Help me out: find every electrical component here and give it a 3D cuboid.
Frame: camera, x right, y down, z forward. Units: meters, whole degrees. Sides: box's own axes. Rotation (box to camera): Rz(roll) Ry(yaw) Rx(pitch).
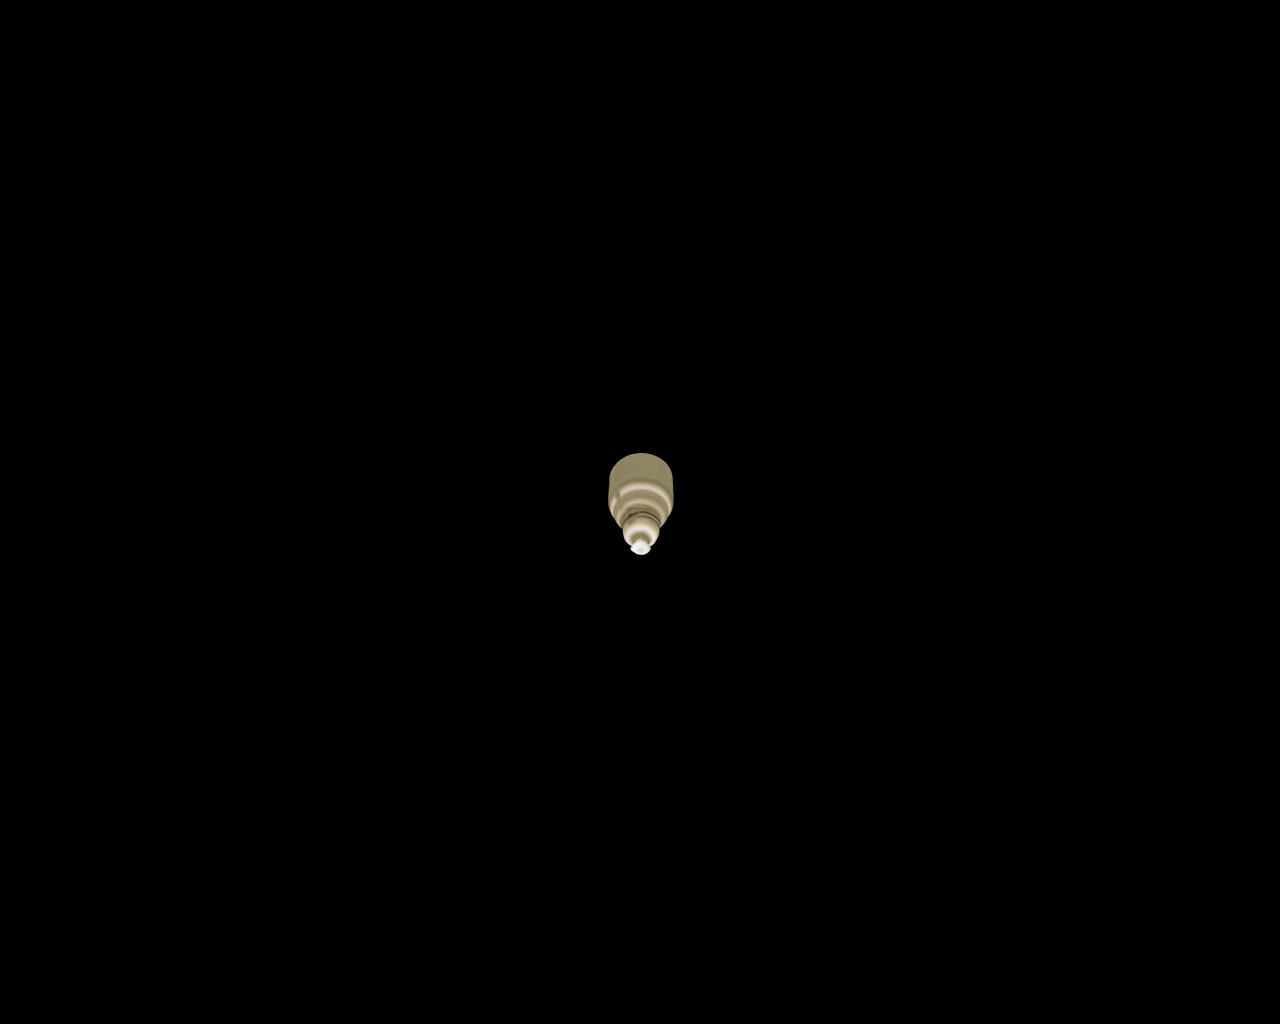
[{"bbox_3d":[0.001,-0.003,0.650,0.040,0.040,0.078,0,39,0],"label":"electrical component"}]
